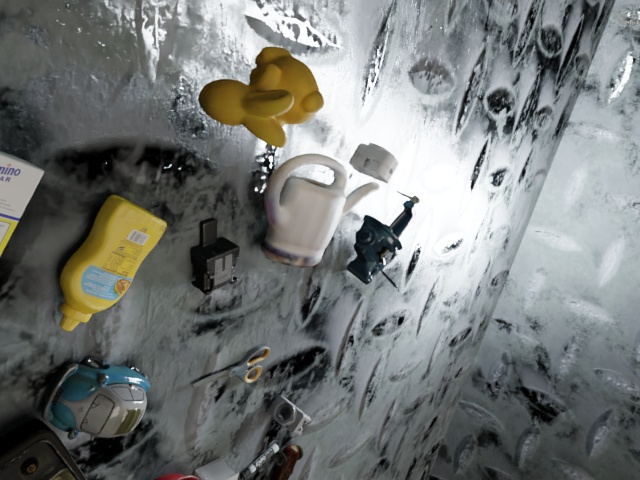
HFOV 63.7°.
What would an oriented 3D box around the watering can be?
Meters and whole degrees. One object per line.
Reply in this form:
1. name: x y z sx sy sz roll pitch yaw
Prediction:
1. watering can: 0.003 -0.051 1.023 0.347 0.105 0.223 8 107 -54
